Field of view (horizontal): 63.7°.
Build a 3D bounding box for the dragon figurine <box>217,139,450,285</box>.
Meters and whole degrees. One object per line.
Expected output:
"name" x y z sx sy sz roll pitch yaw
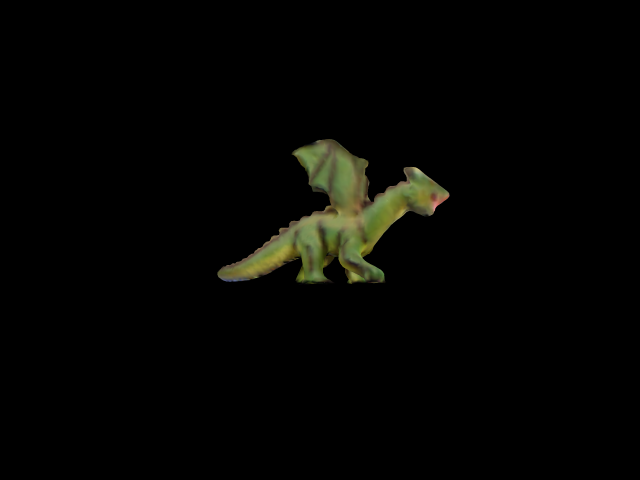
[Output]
"dragon figurine" 0.003 -0.043 0.850 0.410 0.243 0.122 0 -3 20
